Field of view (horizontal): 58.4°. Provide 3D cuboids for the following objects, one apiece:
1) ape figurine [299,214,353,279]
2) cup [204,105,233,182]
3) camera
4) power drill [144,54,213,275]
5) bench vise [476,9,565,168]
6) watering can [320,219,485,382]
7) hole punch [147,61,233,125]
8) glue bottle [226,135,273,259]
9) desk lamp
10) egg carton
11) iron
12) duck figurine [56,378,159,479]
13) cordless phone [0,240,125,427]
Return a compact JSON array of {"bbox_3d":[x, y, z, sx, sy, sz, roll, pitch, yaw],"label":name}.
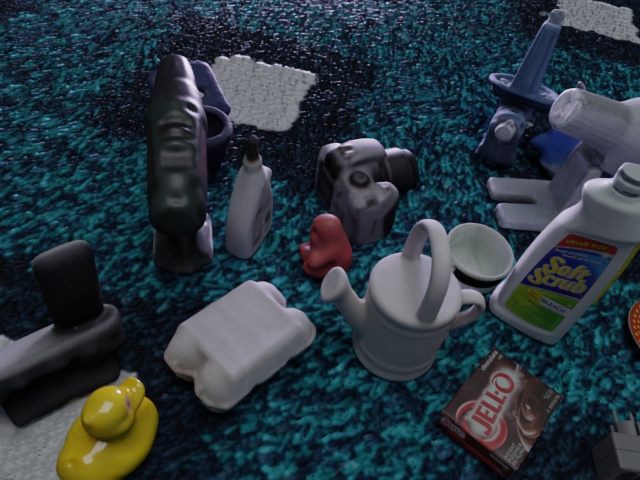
[{"bbox_3d":[0.007,0.003,0.716,0.076,0.092,0.078,24,48,12],"label":"ape figurine"},{"bbox_3d":[-0.175,-0.118,0.792,0.091,0.095,0.118,28,49,15],"label":"cup"},{"bbox_3d":[0.078,-0.085,0.803,0.137,0.101,0.143,-14,52,-21],"label":"camera"},{"bbox_3d":[-0.166,-0.072,0.674,0.076,0.208,0.229,-3,49,-13],"label":"power drill"},{"bbox_3d":[0.333,-0.234,0.903,0.121,0.220,0.207,11,47,0],"label":"bench vise"},{"bbox_3d":[0.091,0.062,0.607,0.173,0.194,0.100,-14,52,-21],"label":"watering can"},{"bbox_3d":[-0.196,-0.210,0.875,0.109,0.091,0.101,-24,56,-28],"label":"hole punch"},{"bbox_3d":[-0.084,-0.057,0.699,0.037,0.173,0.078,22,48,11],"label":"glue bottle"},{"bbox_3d":[0.372,-0.111,0.803,0.203,0.213,0.118,2,48,-8],"label":"desk lamp"},{"bbox_3d":[-0.084,0.111,0.617,0.107,0.069,0.151,39,53,23],"label":"egg carton"},{"bbox_3d":[0.469,-0.131,0.887,0.119,0.141,0.257,-32,60,-33],"label":"iron"},{"bbox_3d":[-0.198,0.173,0.528,0.077,0.086,0.105,29,50,16],"label":"duck figurine"},{"bbox_3d":[-0.265,0.077,0.536,0.148,0.185,0.094,-30,59,-31],"label":"cordless phone"}]
